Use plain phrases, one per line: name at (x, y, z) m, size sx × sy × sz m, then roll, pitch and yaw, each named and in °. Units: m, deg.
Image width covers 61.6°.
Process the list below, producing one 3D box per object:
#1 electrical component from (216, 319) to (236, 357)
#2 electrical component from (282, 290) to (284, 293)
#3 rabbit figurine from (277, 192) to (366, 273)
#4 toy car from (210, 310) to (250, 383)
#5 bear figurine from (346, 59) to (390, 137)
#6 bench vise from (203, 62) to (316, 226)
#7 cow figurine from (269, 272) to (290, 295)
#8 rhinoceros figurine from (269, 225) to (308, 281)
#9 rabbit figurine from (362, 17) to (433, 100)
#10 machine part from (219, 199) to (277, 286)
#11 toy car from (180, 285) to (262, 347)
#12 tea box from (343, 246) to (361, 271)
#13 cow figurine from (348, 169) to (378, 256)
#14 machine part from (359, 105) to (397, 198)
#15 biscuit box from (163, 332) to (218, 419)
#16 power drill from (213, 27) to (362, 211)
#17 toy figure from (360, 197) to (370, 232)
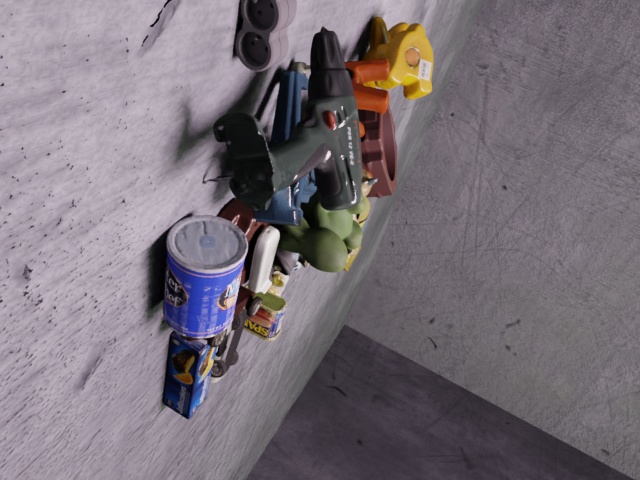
electrical component at (-0.191, 0.162, 0.988) m, size 0.075 × 0.048 × 0.119 m, roll -53°, pitch 165°, yaw -40°
electrical component at (-0.110, 0.136, 1.304) m, size 0.078 × 0.045 × 0.102 m, roll -51°, pitch 164°, yaw -43°
rabbit figurine at (0.003, -0.019, 0.912) m, size 0.170 × 0.159 × 0.121 m, roll -85°, pitch -171°, yaw -54°
toy car at (-0.185, 0.195, 1.076) m, size 0.201 × 0.056 × 0.073 m, roll -70°, pitch 169°, yaw 18°
bear figurine at (0.059, -0.234, 1.013) m, size 0.195 × 0.132 × 0.120 m, roll 87°, pitch 7°, yaw -56°
bench vise at (-0.047, -0.144, 0.787) m, size 0.223 × 0.129 × 0.240 m, roll -3°, pitch 99°, yaw -66°
cow figurine at (-0.092, 0.060, 1.152) m, size 0.167 × 0.068 × 0.098 m, roll 111°, pitch 6°, yaw -45°
rhinoceros figurine at (-0.076, 0.010, 1.029) m, size 0.073 × 0.112 × 0.190 m, roll 79°, pitch 24°, yaw -47°
rabbit figurine at (0.133, -0.360, 1.077) m, size 0.173 × 0.122 × 0.162 m, roll 4°, pitch -84°, yaw 62°
machine part at (-0.130, 0.006, 0.889) m, size 0.179 × 0.056 × 0.179 m, roll -59°, pitch 170°, yaw -18°
toy car at (-0.168, 0.117, 0.886) m, size 0.053 × 0.089 × 0.202 m, roll -69°, pitch 169°, yaw 17°
tea box at (-0.002, -0.003, 1.150) m, size 0.068 × 0.170 × 0.098 m, roll -60°, pitch 170°, yaw -6°
cow figurine at (0.047, -0.063, 1.047) m, size 0.085 × 0.127 × 0.194 m, roll -25°, pitch 116°, yaw -82°
machine part at (0.115, -0.211, 1.195) m, size 0.201 × 0.087 × 0.201 m, roll 56°, pitch 34°, yaw -56°
biscuit box at (-0.226, 0.225, 0.936) m, size 0.059 × 0.063 × 0.202 m, roll -48°, pitch 161°, yaw -49°
power drill at (-0.028, -0.135, 0.659) m, size 0.207 × 0.086 × 0.231 m, roll -31°, pitch 114°, yaw -49°
toy figure at (0.068, -0.055, 1.194) m, size 0.180 × 0.089 × 0.082 m, roll 70°, pitch 13°, yaw -67°
